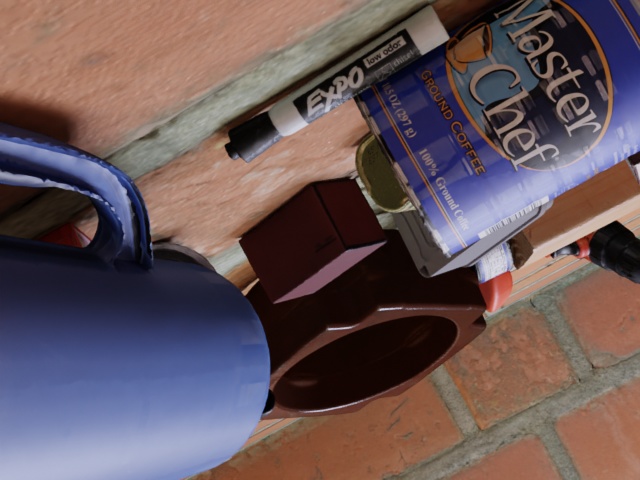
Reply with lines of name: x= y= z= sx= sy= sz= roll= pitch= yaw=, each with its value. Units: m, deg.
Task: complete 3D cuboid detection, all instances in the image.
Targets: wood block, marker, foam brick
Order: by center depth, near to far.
marker: x=0.006 y=-0.073 z=0.515 sx=0.121 sy=0.020 sz=0.020 roll=-30 pitch=168 yaw=13
foam brick: x=-0.005 y=0.001 z=0.729 sx=0.078 sy=0.053 sz=0.051 roll=-35 pitch=167 yaw=34
wood block: x=0.245 y=-0.065 z=0.924 sx=0.206 sy=0.091 sz=0.090 roll=-27 pitch=169 yaw=-4

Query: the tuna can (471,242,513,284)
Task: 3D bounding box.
tuna can: x=0.136 y=-0.005 z=0.946 sx=0.033 sy=0.086 sz=0.086 roll=-25 pitch=168 yaw=-4

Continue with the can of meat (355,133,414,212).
can of meat: x=0.084 y=-0.060 z=0.661 sx=0.083 sy=0.057 sz=0.102 roll=-10 pitch=158 yaw=-49

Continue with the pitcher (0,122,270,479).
pitcher: x=-0.121 y=0.049 z=0.445 sx=0.149 sy=0.145 sz=0.242 roll=-25 pitch=165 yaw=26

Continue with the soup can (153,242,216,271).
soup can: x=-0.108 y=0.052 z=0.677 sx=0.068 sy=0.068 sz=0.102 roll=-20 pitch=167 yaw=-32

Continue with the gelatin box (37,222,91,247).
gelatin box: x=-0.149 y=0.028 z=0.573 sx=0.073 sy=0.030 sz=0.089 roll=-27 pitch=169 yaw=-4

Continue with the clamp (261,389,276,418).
clamp: x=-0.162 y=0.119 z=0.840 sx=0.210 sy=0.036 sz=0.164 roll=-18 pitch=138 yaw=19

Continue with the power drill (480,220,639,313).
power drill: x=0.236 y=0.015 z=1.117 sx=0.187 sy=0.185 sz=0.057 roll=-16 pitch=121 yaw=-23

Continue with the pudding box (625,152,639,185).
pudding box: x=0.217 y=-0.090 z=0.750 sx=0.039 sy=0.090 sz=0.113 roll=-30 pitch=168 yaw=16

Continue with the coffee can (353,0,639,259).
coffee can: x=0.101 y=-0.069 z=0.543 sx=0.140 sy=0.103 sz=0.102 roll=-30 pitch=168 yaw=8
